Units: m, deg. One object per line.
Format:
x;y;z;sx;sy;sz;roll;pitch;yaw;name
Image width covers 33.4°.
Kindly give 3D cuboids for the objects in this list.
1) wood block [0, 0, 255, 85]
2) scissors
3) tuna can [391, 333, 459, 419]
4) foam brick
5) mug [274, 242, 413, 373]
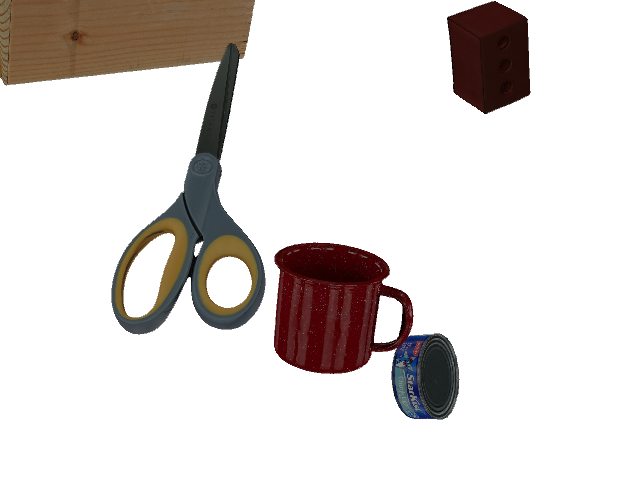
-0.163;-0.193;0.849;0.205;0.091;0.090;-13;45;-32;wood block
-0.054;-0.029;0.632;0.096;0.201;0.016;19;-24;16;scissors
0.106;0.137;1.074;0.034;0.086;0.086;-6;-3;33;tuna can
0.150;-0.164;0.950;0.053;0.078;0.051;-24;38;-16;foam brick
0.017;0.057;0.862;0.117;0.081;0.093;10;19;10;mug
